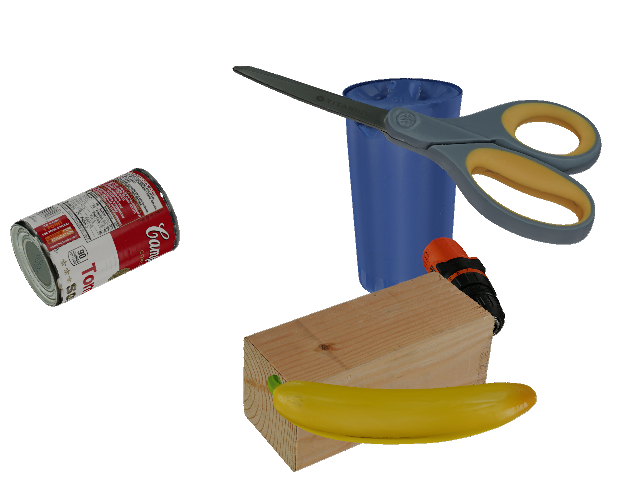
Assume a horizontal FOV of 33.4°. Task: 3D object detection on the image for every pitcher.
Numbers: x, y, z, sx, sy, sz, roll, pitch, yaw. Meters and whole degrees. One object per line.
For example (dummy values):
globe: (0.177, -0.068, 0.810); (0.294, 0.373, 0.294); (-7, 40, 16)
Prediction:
pitcher: (0.102, -0.063, 1.234); (0.149, 0.243, 0.145); (-6, 22, -9)

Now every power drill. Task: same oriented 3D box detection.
power drill: (0.152, 0.110, 1.146); (0.057, 0.188, 0.184); (-3, 24, -7)

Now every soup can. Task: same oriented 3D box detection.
soup can: (-0.163, -0.003, 0.775); (0.102, 0.068, 0.069); (-28, 15, -30)

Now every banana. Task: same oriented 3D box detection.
banana: (0.048, 0.114, 0.742); (0.198, 0.037, 0.069); (3, 29, 14)

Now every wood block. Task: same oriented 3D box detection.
wood block: (0.043, 0.110, 0.946); (0.205, 0.090, 0.091); (-17, 36, -28)

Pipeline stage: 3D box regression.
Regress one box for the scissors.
scissors: (0.061, -0.067, 0.562); (0.202, 0.016, 0.096); (34, 56, 18)
